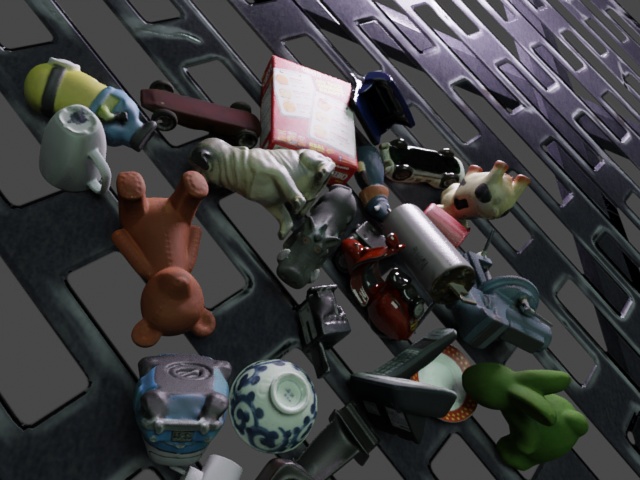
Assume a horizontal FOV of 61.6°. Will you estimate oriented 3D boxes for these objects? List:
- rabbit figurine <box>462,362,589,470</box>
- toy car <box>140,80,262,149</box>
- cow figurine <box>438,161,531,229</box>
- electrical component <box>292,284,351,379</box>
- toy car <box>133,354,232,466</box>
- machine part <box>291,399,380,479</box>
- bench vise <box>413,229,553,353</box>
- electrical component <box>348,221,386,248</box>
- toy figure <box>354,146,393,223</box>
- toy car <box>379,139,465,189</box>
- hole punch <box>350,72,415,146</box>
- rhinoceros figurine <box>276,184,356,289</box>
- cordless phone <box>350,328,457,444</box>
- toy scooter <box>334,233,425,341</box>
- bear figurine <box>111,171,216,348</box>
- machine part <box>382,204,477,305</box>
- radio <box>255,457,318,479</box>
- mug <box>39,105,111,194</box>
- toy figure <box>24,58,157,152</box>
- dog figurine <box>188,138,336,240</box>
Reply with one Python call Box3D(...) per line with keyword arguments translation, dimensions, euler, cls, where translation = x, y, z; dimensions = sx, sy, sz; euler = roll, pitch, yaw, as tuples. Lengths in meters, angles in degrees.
Box3D(translation=(0.292, 0.247, 0.792), dimensions=(0.170, 0.159, 0.121), euler=(37, 59, -7), cls="rabbit figurine")
Box3D(translation=(-0.191, -0.199, 0.873), dimensions=(0.202, 0.053, 0.089), euler=(6, 51, -30), cls="toy car")
Box3D(translation=(0.279, -0.070, 0.980), dimensions=(0.085, 0.195, 0.127), euler=(33, 85, -13), cls="cow figurine")
Box3D(translation=(0.006, 0.130, 0.757), dimensions=(0.048, 0.074, 0.119), euler=(-3, 58, -30), cls="electrical component")
Box3D(translation=(-0.154, 0.194, 0.599), dimensions=(0.109, 0.162, 0.102), euler=(6, 100, -17), cls="toy car")
Box3D(translation=(0.017, 0.272, 0.697), dimensions=(0.139, 0.039, 0.084), euler=(-23, 79, -40), cls="machine part")
Box3D(translation=(0.279, 0.091, 0.915), dimensions=(0.224, 0.128, 0.241), euler=(17, 35, -9), cls="bench vise")
Box3D(translation=(0.084, -0.001, 0.921), dimensions=(0.063, 0.021, 0.094), euler=(47, 50, 5), cls="electrical component")
Box3D(translation=(0.096, -0.096, 0.968), dimensions=(0.064, 0.058, 0.154), euler=(1, 65, -21), cls="toy figure")
Box3D(translation=(0.201, -0.146, 1.062), dimensions=(0.202, 0.056, 0.073), euler=(5, 64, -26), cls="toy car")
Box3D(translation=(0.121, -0.260, 1.026), dimensions=(0.142, 0.092, 0.116), euler=(52, 26, -28), cls="hole punch")
Box3D(translation=(-0.002, -0.002, 0.813), dimensions=(0.073, 0.112, 0.190), euler=(39, 57, -6), cls="rhinoceros figurine")
Box3D(translation=(0.146, 0.182, 0.744), dimensions=(0.184, 0.147, 0.088), euler=(-32, 97, -26), cls="cordless phone")
Box3D(translation=(0.101, 0.061, 0.817), dimensions=(0.075, 0.135, 0.184), euler=(-25, 76, -39), cls="toy scooter")
Box3D(translation=(-0.194, 0.025, 0.680), dimensions=(0.120, 0.132, 0.196), euler=(-2, 56, -29), cls="bear figurine")
Box3D(translation=(0.164, 0.018, 0.835), dimensions=(0.079, 0.079, 0.243), euler=(6, 33, -27), cls="machine part")
Box3D(translation=(0.007, 0.354, 0.592), dimensions=(0.229, 0.073, 0.131), euler=(38, 68, -5), cls="radio")
Box3D(translation=(-0.319, -0.117, 0.711), dimensions=(0.081, 0.107, 0.109), euler=(-33, 78, -38), cls="mug")
Box3D(translation=(-0.330, -0.190, 0.771), dimensions=(0.180, 0.082, 0.089), euler=(34, 48, -9), cls="toy figure")
Box3D(translation=(-0.087, -0.118, 0.842), dimensions=(0.190, 0.121, 0.172), euler=(37, 41, 3), cls="dog figurine")
